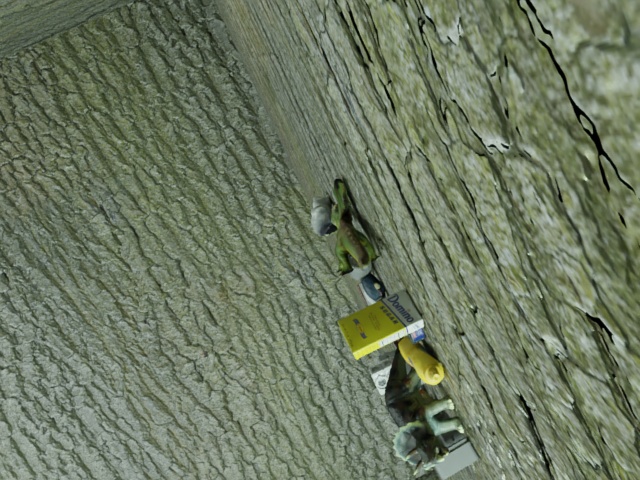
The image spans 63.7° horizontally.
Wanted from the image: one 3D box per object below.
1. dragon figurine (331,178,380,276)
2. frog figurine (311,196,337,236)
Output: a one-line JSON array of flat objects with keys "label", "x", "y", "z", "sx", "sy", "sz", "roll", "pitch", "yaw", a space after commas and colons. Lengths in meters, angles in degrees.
[{"label": "dragon figurine", "x": 0.069, "y": -0.042, "z": 1.341, "sx": 0.409, "sy": 0.122, "sz": 0.243, "roll": 142, "pitch": 110, "yaw": -86}, {"label": "frog figurine", "x": 0.006, "y": -0.097, "z": 1.935, "sx": 0.162, "sy": 0.122, "sz": 0.136, "roll": 50, "pitch": -169, "yaw": 26}]
